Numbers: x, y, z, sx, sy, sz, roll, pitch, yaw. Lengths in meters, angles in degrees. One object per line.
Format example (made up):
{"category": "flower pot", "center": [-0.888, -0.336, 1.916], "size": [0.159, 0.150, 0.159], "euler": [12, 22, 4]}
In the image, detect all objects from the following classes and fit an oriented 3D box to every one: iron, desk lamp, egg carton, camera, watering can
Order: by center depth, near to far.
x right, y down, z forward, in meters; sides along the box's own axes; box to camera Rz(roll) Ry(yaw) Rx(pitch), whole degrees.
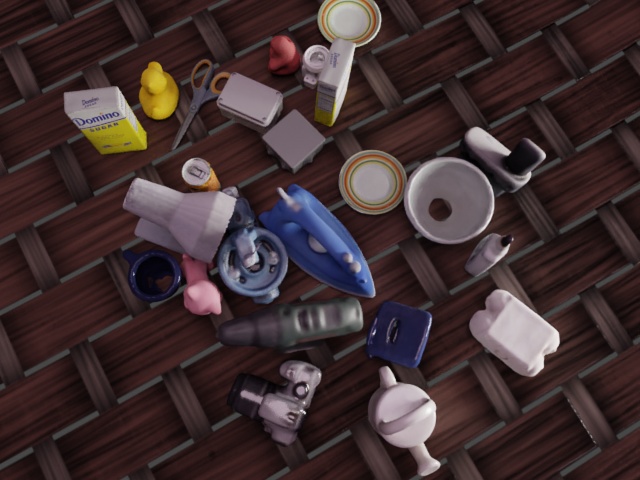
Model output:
{"category": "watering can", "center": [0.142, 0.293, 0.937], "size": [0.173, 0.194, 0.101], "euler": [44, 81, 8]}
{"category": "camera", "center": [-0.082, 0.266, 0.985], "size": [0.136, 0.101, 0.143], "euler": [21, 78, 4]}
{"category": "desk lamp", "center": [-0.240, -0.034, 0.990], "size": [0.203, 0.213, 0.118], "euler": [19, 78, 3]}
{"category": "iron", "center": [0.009, 0.004, 1.024], "size": [0.258, 0.141, 0.119], "euler": [42, 80, 8]}
{"category": "egg carton", "center": [0.348, 0.168, 1.032], "size": [0.150, 0.069, 0.107], "euler": [38, 80, 7]}

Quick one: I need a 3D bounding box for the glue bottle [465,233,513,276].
{"category": "glue bottle", "center": [0.306, 0.017, 1.011], "size": [0.037, 0.173, 0.078], "euler": [36, 79, 7]}

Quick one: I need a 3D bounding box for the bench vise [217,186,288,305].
{"category": "bench vise", "center": [-0.138, 0.006, 0.980], "size": [0.121, 0.220, 0.207], "euler": [-37, 81, -8]}

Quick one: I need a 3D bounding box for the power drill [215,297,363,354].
{"category": "power drill", "center": [-0.046, 0.147, 0.957], "size": [0.229, 0.208, 0.075], "euler": [-11, 78, -3]}

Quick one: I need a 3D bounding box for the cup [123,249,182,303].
{"category": "cup", "center": [-0.297, 0.063, 1.028], "size": [0.117, 0.095, 0.092], "euler": [36, 79, 6]}

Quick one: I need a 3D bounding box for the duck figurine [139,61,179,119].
{"category": "duck figurine", "center": [-0.319, -0.293, 1.110], "size": [0.077, 0.086, 0.104], "euler": [1, 78, -1]}

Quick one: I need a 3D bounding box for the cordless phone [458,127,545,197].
{"category": "cordless phone", "center": [0.335, -0.165, 1.045], "size": [0.147, 0.185, 0.094], "euler": [40, 80, 7]}

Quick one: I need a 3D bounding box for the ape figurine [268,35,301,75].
{"category": "ape figurine", "center": [-0.076, -0.371, 1.129], "size": [0.076, 0.092, 0.078], "euler": [34, 79, 6]}

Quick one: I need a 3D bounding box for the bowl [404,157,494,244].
{"category": "bowl", "center": [0.236, -0.067, 1.078], "size": [0.167, 0.075, 0.167], "euler": [0, 78, -1]}

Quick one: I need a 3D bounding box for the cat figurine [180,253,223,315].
{"category": "cat figurine", "center": [-0.215, 0.082, 1.014], "size": [0.067, 0.118, 0.128], "euler": [-21, 79, -5]}

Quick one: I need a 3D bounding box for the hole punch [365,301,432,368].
{"category": "hole punch", "center": [0.137, 0.169, 1.016], "size": [0.101, 0.091, 0.109], "euler": [19, 78, 3]}
